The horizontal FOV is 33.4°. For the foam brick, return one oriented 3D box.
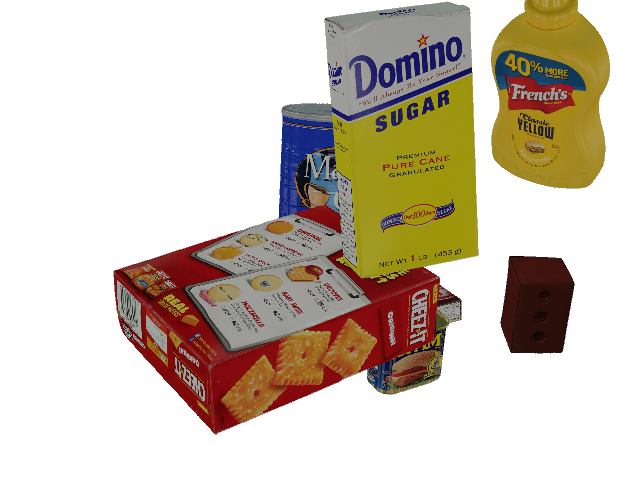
[{"bbox_3d":[0.204,0.060,1.010,0.053,0.078,0.051,0,27,-2],"label":"foam brick"}]

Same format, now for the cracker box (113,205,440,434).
[{"bbox_3d":[-0.036,0.056,0.870,0.213,0.072,0.164,-18,34,-30],"label":"cracker box"}]

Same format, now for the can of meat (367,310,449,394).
[{"bbox_3d":[0.108,0.139,1.344,0.101,0.084,0.058,-12,29,-28],"label":"can of meat"}]

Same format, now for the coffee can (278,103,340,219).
[{"bbox_3d":[0.010,-0.059,1.046,0.103,0.140,0.103,3,13,-1],"label":"coffee can"}]

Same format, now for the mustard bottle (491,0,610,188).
[{"bbox_3d":[0.189,-0.133,0.880,0.096,0.191,0.058,22,53,28],"label":"mustard bottle"}]

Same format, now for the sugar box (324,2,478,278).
[{"bbox_3d":[0.058,-0.069,0.734,0.093,0.176,0.048,-11,23,-15],"label":"sugar box"}]

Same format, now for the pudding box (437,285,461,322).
[{"bbox_3d":[0.137,0.097,1.561,0.113,0.039,0.090,-14,22,-20],"label":"pudding box"}]
